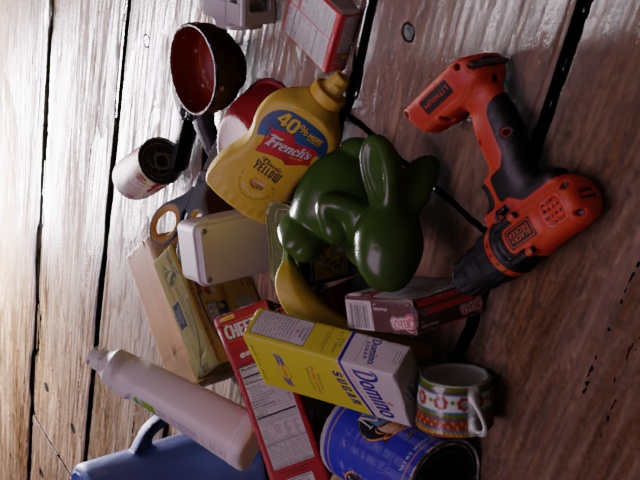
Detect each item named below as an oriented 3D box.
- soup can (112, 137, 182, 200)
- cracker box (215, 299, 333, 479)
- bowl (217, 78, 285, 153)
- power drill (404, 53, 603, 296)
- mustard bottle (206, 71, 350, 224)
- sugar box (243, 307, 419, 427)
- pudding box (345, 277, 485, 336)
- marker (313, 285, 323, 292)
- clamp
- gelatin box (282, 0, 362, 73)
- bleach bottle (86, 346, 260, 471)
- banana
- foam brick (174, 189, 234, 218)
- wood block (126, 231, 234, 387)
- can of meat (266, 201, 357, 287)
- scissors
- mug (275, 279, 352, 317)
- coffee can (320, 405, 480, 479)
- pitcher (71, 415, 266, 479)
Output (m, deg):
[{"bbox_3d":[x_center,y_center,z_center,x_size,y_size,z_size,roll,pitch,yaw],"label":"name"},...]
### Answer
[{"bbox_3d":[-0.242,-0.098,1.495,0.102,0.068,0.068,-21,84,57],"label":"soup can"},{"bbox_3d":[-0.049,0.183,1.246,0.164,0.072,0.214,56,-166,-82],"label":"cracker box"},{"bbox_3d":[-0.076,-0.108,1.263,0.162,0.055,0.162,26,122,49],"label":"bowl"},{"bbox_3d":[0.149,-0.058,0.958,0.185,0.057,0.188,-42,70,49],"label":"power drill"},{"bbox_3d":[-0.034,-0.109,1.162,0.192,0.096,0.058,-47,16,26],"label":"mustard bottle"},{"bbox_3d":[0.015,0.129,1.086,0.176,0.048,0.093,14,144,30],"label":"sugar box"},{"bbox_3d":[0.092,0.064,1.053,0.114,0.089,0.039,2,103,55],"label":"pudding box"},{"bbox_3d":[-0.010,0.005,1.240,0.020,0.020,0.121,14,112,53],"label":"marker"},{"bbox_3d":[-0.155,-0.160,1.375,0.120,0.039,0.171,17,116,41],"label":"clamp"},{"bbox_3d":[0.001,-0.232,1.130,0.089,0.030,0.073,50,140,33],"label":"gelatin box"},{"bbox_3d":[-0.190,0.203,1.366,0.251,0.068,0.102,27,156,13],"label":"bleach bottle"},{"bbox_3d":[0.023,0.084,1.117,0.198,0.037,0.070,37,111,3],"label":"banana"},{"bbox_3d":[-0.151,-0.039,1.399,0.078,0.051,0.053,-21,85,56],"label":"foam brick"},{"bbox_3d":[-0.180,0.095,1.455,0.091,0.090,0.206,-35,73,54],"label":"wood block"},{"bbox_3d":[-0.008,0.001,1.177,0.058,0.083,0.102,14,112,52],"label":"can of meat"},{"bbox_3d":[-0.163,-0.071,1.342,0.096,0.016,0.202,6,84,25],"label":"scissors"},{"bbox_3d":[0.000,0.101,1.197,0.117,0.093,0.081,-25,86,51],"label":"mug"},{"bbox_3d":[0.082,0.228,1.114,0.141,0.102,0.103,23,120,50],"label":"coffee can"},{"bbox_3d":[-0.205,0.317,1.434,0.149,0.242,0.145,66,147,26],"label":"pitcher"}]
